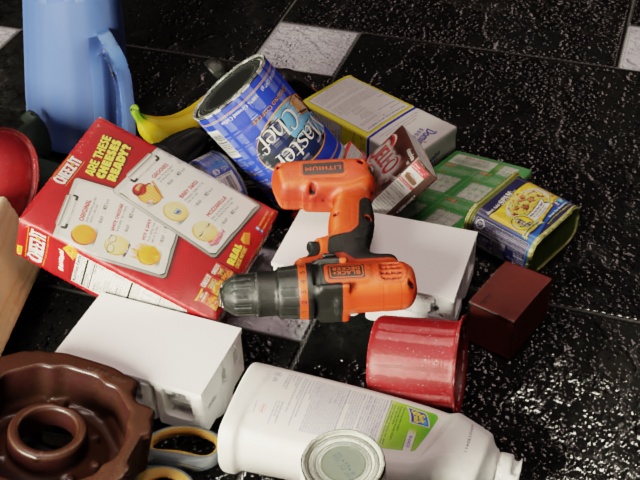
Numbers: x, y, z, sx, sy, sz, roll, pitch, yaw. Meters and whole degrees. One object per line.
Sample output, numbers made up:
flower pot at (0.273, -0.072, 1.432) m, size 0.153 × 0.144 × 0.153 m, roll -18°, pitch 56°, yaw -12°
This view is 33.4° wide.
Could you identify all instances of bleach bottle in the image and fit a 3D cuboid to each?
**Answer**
bleach bottle at (0.046, 0.178, 0.918) m, size 0.251 × 0.068 × 0.102 m, roll 12°, pitch 42°, yaw 13°

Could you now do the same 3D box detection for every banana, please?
banana at (-0.158, -0.157, 1.321) m, size 0.037 × 0.070 × 0.197 m, roll 36°, pitch 40°, yaw 21°

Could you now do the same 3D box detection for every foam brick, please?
foam brick at (0.185, 0.068, 1.049) m, size 0.053 × 0.051 × 0.078 m, roll 25°, pitch 47°, yaw 30°

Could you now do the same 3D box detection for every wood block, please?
wood block at (-0.354, 0.061, 1.036) m, size 0.091 × 0.090 × 0.206 m, roll -13°, pitch 37°, yaw 18°

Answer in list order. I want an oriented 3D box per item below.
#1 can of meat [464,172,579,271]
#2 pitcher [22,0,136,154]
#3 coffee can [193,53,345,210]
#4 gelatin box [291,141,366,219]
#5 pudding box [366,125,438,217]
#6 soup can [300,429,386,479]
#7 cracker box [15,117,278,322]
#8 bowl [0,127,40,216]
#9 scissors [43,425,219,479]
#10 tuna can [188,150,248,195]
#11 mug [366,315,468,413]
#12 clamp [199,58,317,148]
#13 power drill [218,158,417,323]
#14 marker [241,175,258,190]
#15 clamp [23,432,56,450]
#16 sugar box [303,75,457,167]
can of meat at (0.217, -0.017, 1.145) m, size 0.084 × 0.057 × 0.101 m, roll 31°, pitch 51°, yaw 30°
pitcher at (-0.286, -0.228, 1.275) m, size 0.149 × 0.243 × 0.145 m, roll 5°, pitch 41°, yaw -2°
coffee can at (-0.055, -0.118, 1.167) m, size 0.103 × 0.140 × 0.103 m, roll -35°, pitch 24°, yaw 18°
gelatin box at (0.011, -0.061, 1.197) m, size 0.030 × 0.073 × 0.089 m, roll 42°, pitch 38°, yaw -18°
pudding box at (0.077, -0.069, 1.173) m, size 0.090 × 0.039 × 0.113 m, roll -44°, pitch 23°, yaw 14°
soup can at (0.019, 0.208, 0.851) m, size 0.068 × 0.102 × 0.068 m, roll -1°, pitch 40°, yaw 1°
cracker box at (-0.173, -0.007, 1.081) m, size 0.213 × 0.072 × 0.164 m, roll 27°, pitch 49°, yaw -1°
bowl at (-0.382, -0.057, 1.155) m, size 0.162 × 0.055 × 0.162 m, roll -12°, pitch 66°, yaw 27°
scissors at (-0.185, 0.201, 0.938) m, size 0.202 × 0.016 × 0.096 m, roll -4°, pitch 45°, yaw 6°
tuna can at (-0.115, -0.054, 1.182) m, size 0.033 × 0.086 × 0.086 m, roll -30°, pitch 47°, yaw -26°
mug at (0.092, 0.107, 0.985) m, size 0.081 × 0.093 × 0.117 m, roll 4°, pitch 25°, yaw 15°
clamp at (-0.090, -0.159, 1.300) m, size 0.209 × 0.165 × 0.036 m, roll -12°, pitch 59°, yaw -46°
power drill at (-0.007, 0.001, 1.038) m, size 0.184 × 0.057 × 0.187 m, roll -2°, pitch 45°, yaw -4°
marker at (-0.107, -0.064, 1.245) m, size 0.121 × 0.020 × 0.020 m, roll -10°, pitch 41°, yaw -8°
clamp at (-0.257, 0.193, 0.930) m, size 0.172 × 0.039 × 0.120 m, roll 31°, pitch 62°, yaw 26°
sugar box at (0.070, -0.137, 1.304) m, size 0.176 × 0.048 × 0.093 m, roll 34°, pitch 52°, yaw 31°
